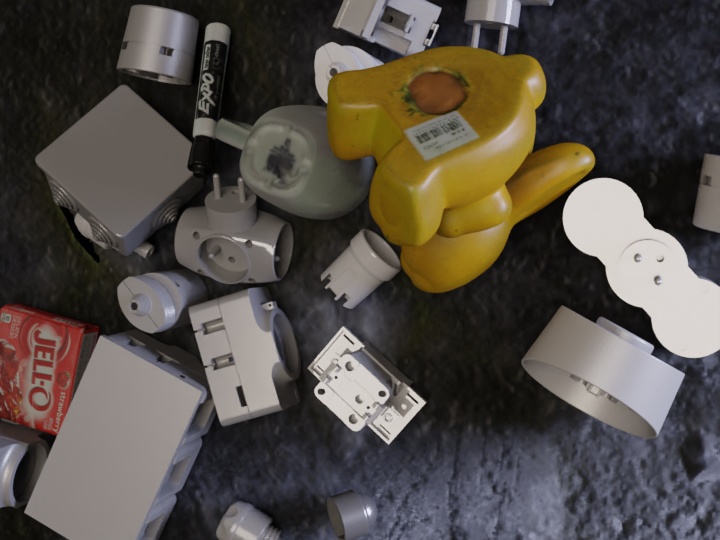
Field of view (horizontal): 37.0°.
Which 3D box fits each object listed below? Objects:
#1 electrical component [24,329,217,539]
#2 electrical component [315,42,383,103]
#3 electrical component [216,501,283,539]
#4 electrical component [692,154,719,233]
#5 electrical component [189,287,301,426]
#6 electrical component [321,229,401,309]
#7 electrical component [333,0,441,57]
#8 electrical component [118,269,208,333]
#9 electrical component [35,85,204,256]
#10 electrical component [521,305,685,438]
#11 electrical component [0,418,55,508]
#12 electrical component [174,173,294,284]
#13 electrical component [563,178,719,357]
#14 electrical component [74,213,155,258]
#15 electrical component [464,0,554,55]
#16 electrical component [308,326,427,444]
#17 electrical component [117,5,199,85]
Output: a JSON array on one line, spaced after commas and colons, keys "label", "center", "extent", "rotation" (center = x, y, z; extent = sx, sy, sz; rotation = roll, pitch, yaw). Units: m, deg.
[{"label": "electrical component", "center": [-0.173, 0.131, 0.807], "extent": [0.089, 0.062, 0.150], "rotation": [27, 99, 12]}, {"label": "electrical component", "center": [-0.007, -0.131, 0.740], "extent": [0.043, 0.081, 0.043], "rotation": [1, 93, 14]}, {"label": "electrical component", "center": [-0.074, 0.199, 0.800], "extent": [0.061, 0.035, 0.035], "rotation": [29, 100, 9]}, {"label": "electrical component", "center": [0.245, -0.047, 0.694], "extent": [0.055, 0.055, 0.047], "rotation": [13, 100, 13]}, {"label": "electrical component", "center": [-0.079, 0.061, 0.784], "extent": [0.056, 0.050, 0.089], "rotation": [-17, 87, 13]}, {"label": "electrical component", "center": [0.000, 0.000, 0.768], "extent": [0.046, 0.040, 0.040], "rotation": [-43, 82, 19]}, {"label": "electrical component", "center": [0.019, -0.173, 0.738], "extent": [0.064, 0.081, 0.042], "rotation": [23, 100, -10]}, {"label": "electrical component", "center": [-0.147, 0.023, 0.785], "extent": [0.043, 0.081, 0.043], "rotation": [1, 93, 15]}, {"label": "electrical component", "center": [-0.172, -0.071, 0.786], "extent": [0.100, 0.048, 0.099], "rotation": [41, 71, 9]}, {"label": "electrical component", "center": [0.159, 0.067, 0.703], "extent": [0.099, 0.099, 0.064], "rotation": [30, 94, 11]}, {"label": "electrical component", "center": [-0.276, 0.148, 0.820], "extent": [0.056, 0.089, 0.050], "rotation": [13, 96, 13]}, {"label": "electrical component", "center": [-0.092, -0.034, 0.777], "extent": [0.077, 0.044, 0.079], "rotation": [9, 127, 14]}, {"label": "electrical component", "center": [0.187, -0.002, 0.701], "extent": [0.052, 0.074, 0.138], "rotation": [-42, 83, 13]}, {"label": "electrical component", "center": [-0.184, -0.030, 0.815], "extent": [0.061, 0.035, 0.035], "rotation": [33, 100, 8]}, {"label": "electrical component", "center": [0.092, -0.186, 0.731], "extent": [0.077, 0.043, 0.079], "rotation": [9, 95, 14]}, {"label": "electrical component", "center": [0.002, 0.082, 0.759], "extent": [0.081, 0.064, 0.042], "rotation": [42, 100, 10]}, {"label": "electrical component", "center": [-0.147, -0.165, 0.789], "extent": [0.055, 0.055, 0.047], "rotation": [11, 92, 14]}]
